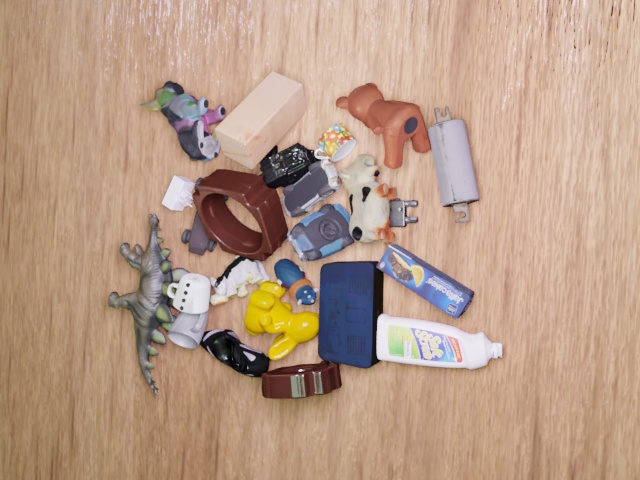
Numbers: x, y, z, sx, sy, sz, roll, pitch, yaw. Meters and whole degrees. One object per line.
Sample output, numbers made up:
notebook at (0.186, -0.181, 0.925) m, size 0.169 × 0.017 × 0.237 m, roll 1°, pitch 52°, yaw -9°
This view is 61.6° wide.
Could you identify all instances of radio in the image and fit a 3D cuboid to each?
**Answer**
radio at (0.068, 0.159, 1.194) m, size 0.131 × 0.073 × 0.229 m, roll 1°, pitch 89°, yaw 25°

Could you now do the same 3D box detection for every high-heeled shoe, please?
high-heeled shoe at (-0.225, 0.272, 1.281) m, size 0.249 × 0.145 × 0.086 m, roll 8°, pitch 92°, yaw 22°

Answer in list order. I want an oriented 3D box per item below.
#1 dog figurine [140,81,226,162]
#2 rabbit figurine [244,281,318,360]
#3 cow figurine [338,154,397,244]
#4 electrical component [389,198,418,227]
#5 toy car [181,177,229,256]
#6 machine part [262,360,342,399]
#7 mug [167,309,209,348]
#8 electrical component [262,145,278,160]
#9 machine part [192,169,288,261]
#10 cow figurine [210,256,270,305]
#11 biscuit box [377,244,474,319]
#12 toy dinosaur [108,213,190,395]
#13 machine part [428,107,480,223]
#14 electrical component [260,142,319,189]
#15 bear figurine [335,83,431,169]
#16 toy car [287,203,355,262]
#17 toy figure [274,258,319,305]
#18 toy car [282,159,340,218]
dog figurine at (-0.356, -0.303, 1.366) m, size 0.219 × 0.108 × 0.191 m, roll 14°, pitch 98°, yaw 28°
rabbit figurine at (-0.085, 0.194, 1.241) m, size 0.173 × 0.122 × 0.162 m, roll 15°, pitch 97°, yaw 4°
cow figurine at (0.097, -0.089, 1.164) m, size 0.127 × 0.085 × 0.194 m, roll -2°, pitch 85°, yaw 30°
electrical component at (0.168, -0.060, 1.176) m, size 0.094 × 0.021 × 0.063 m, roll -2°, pitch 89°, yaw 25°
toy car at (-0.288, -0.062, 1.360) m, size 0.089 × 0.053 × 0.202 m, roll 15°, pitch 98°, yaw 2°
machine part at (-0.041, 0.308, 1.191) m, size 0.179 × 0.179 × 0.056 m, roll -10°, pitch 84°, yaw 23°
mug at (-0.317, 0.200, 1.337) m, size 0.081 × 0.107 × 0.109 m, roll 31°, pitch 139°, yaw -18°
electrical component at (-0.169, -0.213, 1.297) m, size 0.119 × 0.075 × 0.047 m, roll 4°, pitch 91°, yaw 20°
machine part at (-0.181, -0.059, 1.241) m, size 0.202 × 0.087 × 0.200 m, roll 13°, pitch 135°, yaw 30°
cow figurine at (-0.212, 0.093, 1.318) m, size 0.167 × 0.068 × 0.098 m, roll -29°, pitch 74°, yaw 18°
biscuit box at (0.222, 0.084, 1.130) m, size 0.203 × 0.063 × 0.059 m, roll 33°, pitch 103°, yaw 21°
toy dinosaur at (-0.444, 0.164, 1.404) m, size 0.199 × 0.105 × 0.470 m, roll 12°, pitch 99°, yaw 20°
machine part at (0.275, -0.156, 1.101) m, size 0.079 × 0.079 × 0.243 m, roll -13°, pitch 84°, yaw 23°
electrical component at (-0.072, -0.161, 1.232) m, size 0.134 × 0.115 × 0.058 m, roll -25°, pitch 75°, yaw 22°
bear figurine at (0.131, -0.254, 1.156) m, size 0.196 × 0.120 × 0.131 m, roll 35°, pitch 149°, yaw 45°
toy car at (-0.002, -0.004, 1.204) m, size 0.109 × 0.162 × 0.103 m, roll 55°, pitch 153°, yaw 7°
toy figure at (-0.051, 0.101, 1.233) m, size 0.064 × 0.057 × 0.155 m, roll -50°, pitch 49°, yaw 9°
toy car at (-0.022, -0.112, 1.206) m, size 0.202 × 0.056 × 0.073 m, roll -33°, pitch 74°, yaw 49°
